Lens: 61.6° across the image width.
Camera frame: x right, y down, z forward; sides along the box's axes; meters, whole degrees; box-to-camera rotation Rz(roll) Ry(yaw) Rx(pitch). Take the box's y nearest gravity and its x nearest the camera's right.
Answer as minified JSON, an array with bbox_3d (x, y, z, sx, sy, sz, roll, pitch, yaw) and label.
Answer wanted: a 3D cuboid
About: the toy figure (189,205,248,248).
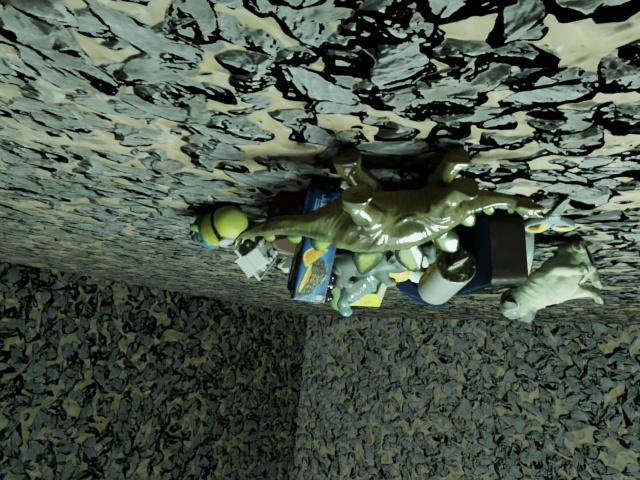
[{"bbox_3d":[-0.222,-0.027,1.154,0.180,0.082,0.089,3,130,52],"label":"toy figure"}]

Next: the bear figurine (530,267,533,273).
[{"bbox_3d":[0.386,0.055,1.256,0.196,0.132,0.120,-19,160,20],"label":"bear figurine"}]

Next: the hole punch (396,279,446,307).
[{"bbox_3d":[0.250,0.119,1.318,0.116,0.092,0.142,-8,165,22],"label":"hole punch"}]

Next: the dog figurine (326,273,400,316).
[{"bbox_3d":[0.094,0.062,1.276,0.219,0.191,0.108,-53,172,34],"label":"dog figurine"}]

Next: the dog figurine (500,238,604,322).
[{"bbox_3d":[0.474,0.082,1.129,0.191,0.121,0.172,-22,-170,34],"label":"dog figurine"}]

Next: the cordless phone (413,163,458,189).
[{"bbox_3d":[0.133,-0.070,0.855,0.147,0.089,0.184,8,156,-3],"label":"cordless phone"}]

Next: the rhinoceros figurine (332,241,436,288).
[{"bbox_3d":[0.111,0.030,0.968,0.190,0.073,0.112,-6,147,5],"label":"rhinoceros figurine"}]

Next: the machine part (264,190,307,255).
[{"bbox_3d":[-0.001,-0.022,1.057,0.201,0.087,0.201,10,165,-14],"label":"machine part"}]

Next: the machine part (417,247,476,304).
[{"bbox_3d":[0.251,0.074,1.079,0.079,0.079,0.243,6,158,-1],"label":"machine part"}]

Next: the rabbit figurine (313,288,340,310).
[{"bbox_3d":[0.027,0.102,1.457,0.121,0.159,0.170,17,172,-7],"label":"rabbit figurine"}]

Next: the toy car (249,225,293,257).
[{"bbox_3d":[-0.119,0.004,1.243,0.202,0.053,0.089,20,166,6],"label":"toy car"}]

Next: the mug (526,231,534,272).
[{"bbox_3d":[0.400,0.032,1.092,0.081,0.107,0.109,7,170,-11],"label":"mug"}]

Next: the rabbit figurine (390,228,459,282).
[{"bbox_3d":[0.191,-0.004,1.081,0.173,0.122,0.162,-11,155,10],"label":"rabbit figurine"}]

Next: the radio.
[{"bbox_3d":[0.327,0.035,1.063,0.073,0.131,0.229,-2,168,-4],"label":"radio"}]

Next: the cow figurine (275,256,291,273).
[{"bbox_3d":[-0.077,0.040,1.365,0.068,0.098,0.167,-3,166,8],"label":"cow figurine"}]

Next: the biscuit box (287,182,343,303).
[{"bbox_3d":[-0.006,0.004,0.922,0.063,0.202,0.059,8,-165,-14],"label":"biscuit box"}]

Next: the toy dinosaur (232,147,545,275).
[{"bbox_3d":[0.074,-0.030,0.784,0.472,0.105,0.198,1,141,14],"label":"toy dinosaur"}]
